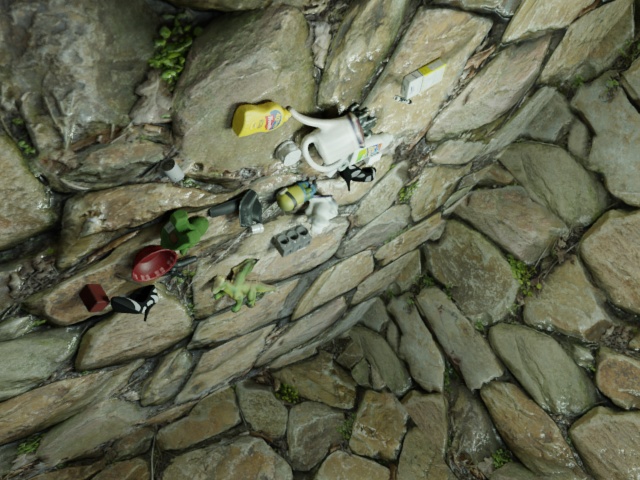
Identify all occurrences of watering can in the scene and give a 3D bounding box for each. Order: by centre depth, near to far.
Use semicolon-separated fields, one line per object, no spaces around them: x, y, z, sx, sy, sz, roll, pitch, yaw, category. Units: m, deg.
0.032;-0.358;1.735;0.224;0.106;0.341;-27;-35;1;watering can

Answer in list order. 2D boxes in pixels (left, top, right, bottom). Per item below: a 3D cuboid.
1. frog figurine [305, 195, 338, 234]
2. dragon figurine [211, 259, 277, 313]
0.006;-0.108;2.137;0.137;0.159;0.123;-2;3;-4;frog figurine
-0.321;0.182;2.272;0.414;0.238;0.124;-16;50;-45;dragon figurine
